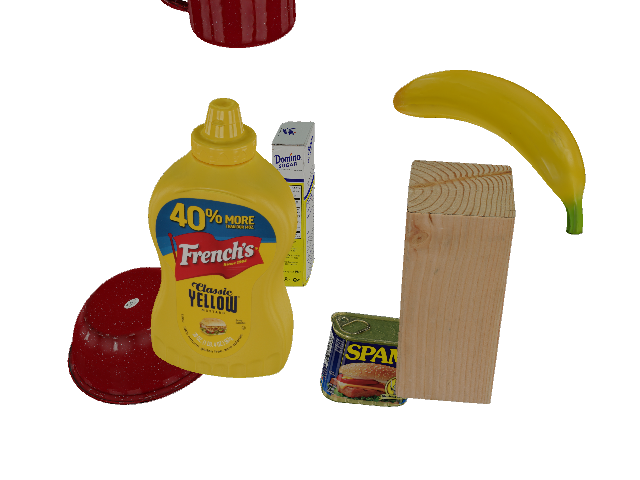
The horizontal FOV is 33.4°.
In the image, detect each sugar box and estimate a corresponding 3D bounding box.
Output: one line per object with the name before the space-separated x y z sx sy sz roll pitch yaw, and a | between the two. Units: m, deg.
sugar box | -0.032 -0.043 1.248 0.048 0.176 0.093 1 22 6

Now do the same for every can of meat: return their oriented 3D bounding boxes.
can of meat | 0.054 0.131 1.164 0.102 0.084 0.057 7 23 -10

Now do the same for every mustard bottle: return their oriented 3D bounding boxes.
mustard bottle | -0.064 -0.002 0.700 0.096 0.192 0.058 8 30 8

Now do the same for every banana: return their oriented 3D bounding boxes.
banana | 0.123 -0.083 0.766 0.037 0.070 0.198 5 29 -44

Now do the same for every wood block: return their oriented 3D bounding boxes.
wood block | 0.119 0.040 0.969 0.091 0.206 0.090 4 34 5

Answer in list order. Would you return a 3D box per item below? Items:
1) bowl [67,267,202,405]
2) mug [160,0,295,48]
bowl | -0.170 0.076 1.005 0.162 0.055 0.162 -9 41 8
mug | -0.072 -0.197 0.799 0.117 0.081 0.093 1 37 5
